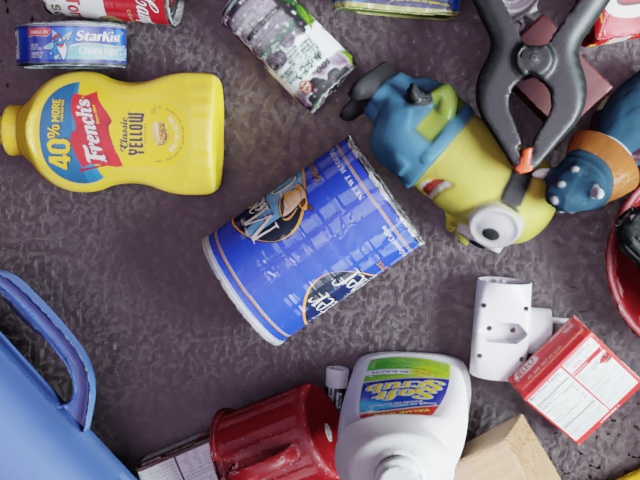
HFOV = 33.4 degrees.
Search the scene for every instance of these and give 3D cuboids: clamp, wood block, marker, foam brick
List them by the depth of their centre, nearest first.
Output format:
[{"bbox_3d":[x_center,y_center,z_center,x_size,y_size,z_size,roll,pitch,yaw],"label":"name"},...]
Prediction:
[{"bbox_3d":[0.164,-0.135,0.769,0.120,0.039,0.171,-4,94,17],"label":"clamp"},{"bbox_3d":[0.084,0.227,0.822,0.206,0.090,0.090,-32,84,17],"label":"wood block"},{"bbox_3d":[0.177,-0.126,0.824,0.053,0.051,0.078,-43,91,8],"label":"foam brick"},{"bbox_3d":[0.010,0.165,0.881,0.020,0.020,0.121,5,96,4],"label":"marker"}]

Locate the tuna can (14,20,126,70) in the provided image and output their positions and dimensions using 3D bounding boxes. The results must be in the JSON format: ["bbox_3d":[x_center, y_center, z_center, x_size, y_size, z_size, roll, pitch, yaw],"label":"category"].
[{"bbox_3d":[-0.194,-0.151,0.832,0.086,0.086,0.034,0,97,4],"label":"tuna can"}]

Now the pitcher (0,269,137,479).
[{"bbox_3d":[-0.248,0.151,0.840,0.243,0.144,0.149,44,137,0],"label":"pitcher"}]

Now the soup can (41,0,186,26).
[{"bbox_3d":[-0.160,-0.206,0.833,0.102,0.068,0.068,5,96,4],"label":"soup can"}]

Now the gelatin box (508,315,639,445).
[{"bbox_3d":[0.200,0.110,0.837,0.073,0.030,0.089,-46,124,7],"label":"gelatin box"}]

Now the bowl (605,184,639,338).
[{"bbox_3d":[0.298,0.012,0.826,0.162,0.055,0.162,0,96,4],"label":"bowl"}]

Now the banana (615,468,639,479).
[{"bbox_3d":[0.198,0.209,0.862,0.198,0.037,0.069,1,96,4],"label":"banana"}]

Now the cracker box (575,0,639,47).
[{"bbox_3d":[0.295,-0.244,0.793,0.214,0.072,0.164,-9,94,6],"label":"cracker box"}]

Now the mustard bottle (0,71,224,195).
[{"bbox_3d":[-0.175,-0.086,0.851,0.191,0.058,0.096,2,98,5],"label":"mustard bottle"}]

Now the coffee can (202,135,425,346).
[{"bbox_3d":[-0.005,0.001,0.824,0.140,0.103,0.103,-35,92,6],"label":"coffee can"}]

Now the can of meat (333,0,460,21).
[{"bbox_3d":[0.061,-0.215,0.817,0.102,0.057,0.084,4,98,-4],"label":"can of meat"}]

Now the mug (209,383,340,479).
[{"bbox_3d":[-0.032,0.163,0.828,0.082,0.117,0.093,-24,85,19],"label":"mug"}]

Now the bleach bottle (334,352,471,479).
[{"bbox_3d":[0.064,0.136,0.757,0.102,0.250,0.068,3,96,4],"label":"bleach bottle"}]

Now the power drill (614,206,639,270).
[{"bbox_3d":[0.332,-0.009,0.765,0.184,0.057,0.188,40,100,-4],"label":"power drill"}]

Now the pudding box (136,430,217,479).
[{"bbox_3d":[-0.089,0.218,0.885,0.090,0.039,0.113,-24,95,7],"label":"pudding box"}]
